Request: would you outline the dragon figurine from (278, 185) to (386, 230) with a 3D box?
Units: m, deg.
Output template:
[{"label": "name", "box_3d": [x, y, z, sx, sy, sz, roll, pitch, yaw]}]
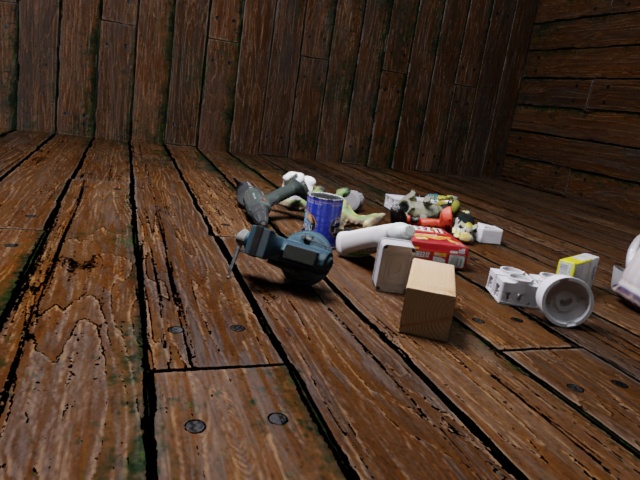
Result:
[{"label": "dragon figurine", "box_3d": [0.005, -0.083, 1.645, 0.410, 0.120, 0.247, 2, 21, 10]}]

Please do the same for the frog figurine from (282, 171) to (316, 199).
[{"label": "frog figurine", "box_3d": [-0.072, -0.184, 1.831, 0.139, 0.156, 0.124, -34, 66, -21]}]

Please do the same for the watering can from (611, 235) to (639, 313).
[{"label": "watering can", "box_3d": [0.826, 0.085, 1.215, 0.104, 0.222, 0.352, 25, 13, -7]}]
